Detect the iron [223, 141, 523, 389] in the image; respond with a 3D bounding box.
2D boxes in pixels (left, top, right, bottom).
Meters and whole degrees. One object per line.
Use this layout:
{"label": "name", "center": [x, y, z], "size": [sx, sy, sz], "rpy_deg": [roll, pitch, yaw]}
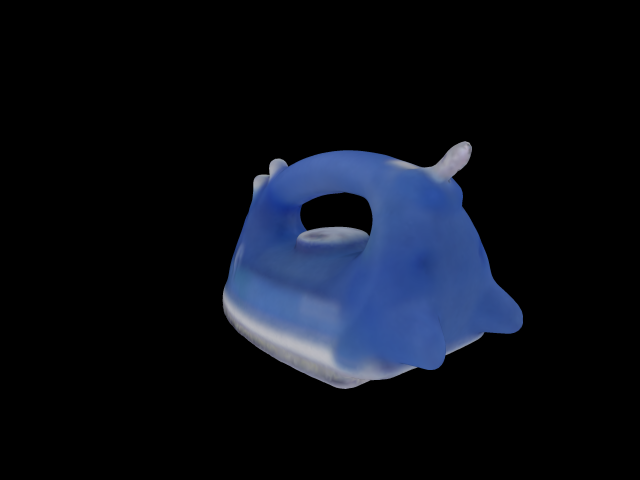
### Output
{"label": "iron", "center": [0.004, 0.001, 0.400], "size": [0.119, 0.141, 0.257], "rpy_deg": [-10, 14, -42]}
